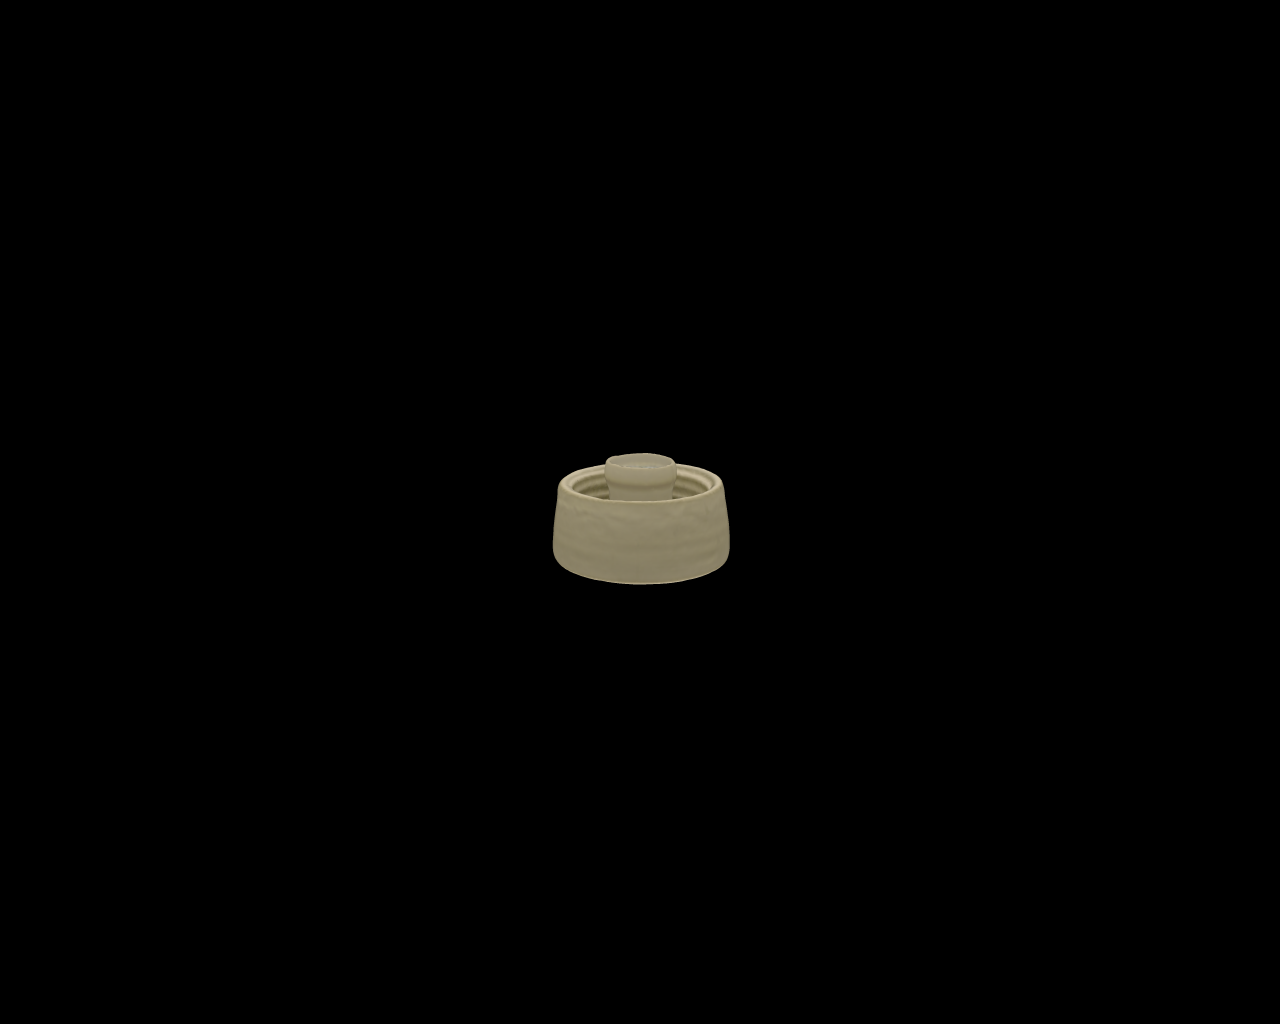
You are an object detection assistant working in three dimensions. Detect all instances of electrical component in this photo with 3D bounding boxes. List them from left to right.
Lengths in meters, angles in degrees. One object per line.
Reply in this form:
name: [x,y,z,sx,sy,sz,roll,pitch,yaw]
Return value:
electrical component: [0.001,-0.003,0.650,0.108,0.060,0.108,0,17,0]
